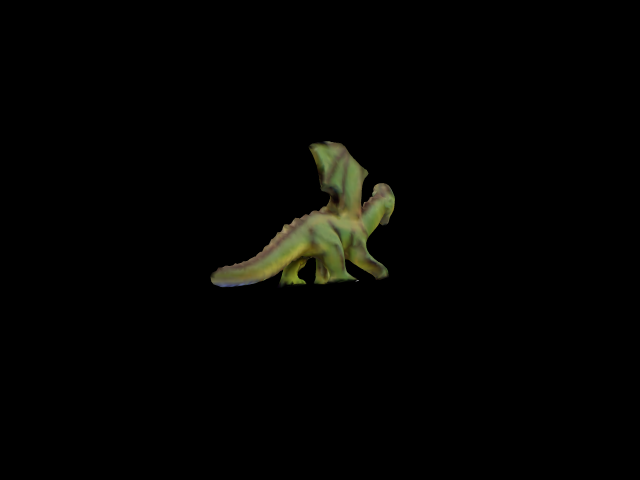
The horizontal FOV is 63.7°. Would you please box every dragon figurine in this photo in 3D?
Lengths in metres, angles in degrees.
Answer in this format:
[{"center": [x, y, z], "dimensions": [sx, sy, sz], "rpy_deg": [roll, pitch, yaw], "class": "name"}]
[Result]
[{"center": [0.003, -0.043, 0.850], "dimensions": [0.122, 0.244, 0.410], "rpy_deg": [-6, -7, 43], "class": "dragon figurine"}]
